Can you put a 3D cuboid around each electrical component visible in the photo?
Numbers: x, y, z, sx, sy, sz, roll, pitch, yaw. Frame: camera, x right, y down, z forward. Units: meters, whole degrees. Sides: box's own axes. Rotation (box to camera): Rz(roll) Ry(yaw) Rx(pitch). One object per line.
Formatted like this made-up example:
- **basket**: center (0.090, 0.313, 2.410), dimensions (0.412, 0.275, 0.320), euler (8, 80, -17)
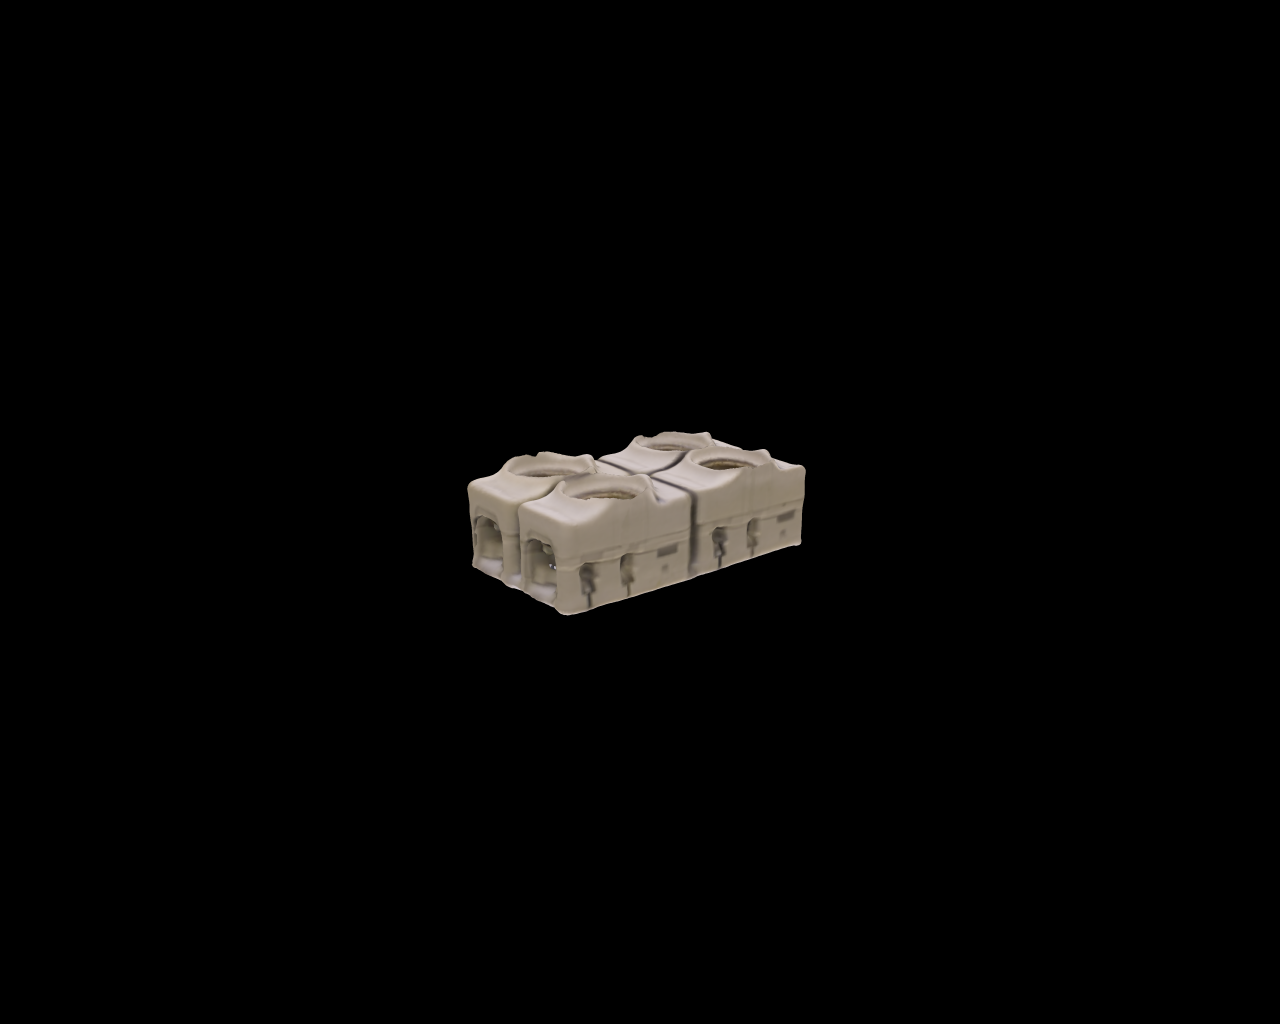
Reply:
- **electrical component**: center (0.001, -0.003, 0.650), dimensions (0.186, 0.060, 0.105), euler (-14, 22, -36)
